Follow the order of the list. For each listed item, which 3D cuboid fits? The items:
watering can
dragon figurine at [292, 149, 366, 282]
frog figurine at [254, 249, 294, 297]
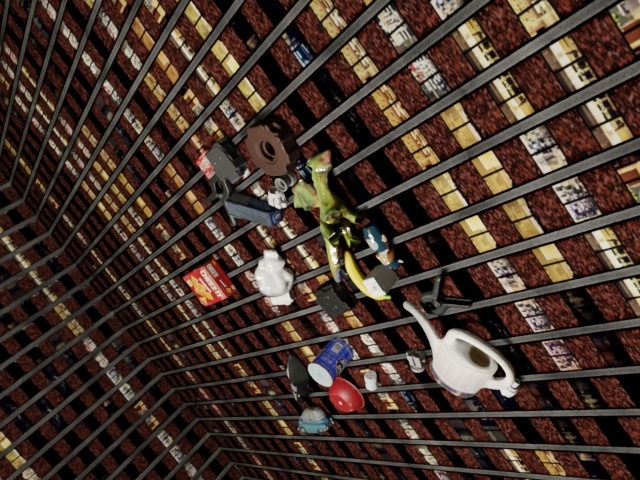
[{"bbox_3d":[0.366,0.312,1.438,0.350,0.106,0.219,32,139,19],"label":"watering can"},{"bbox_3d":[0.005,-0.075,1.497,0.246,0.123,0.400,45,143,33],"label":"dragon figurine"},{"bbox_3d":[-0.154,0.113,1.768,0.137,0.125,0.156,10,126,-5],"label":"frog figurine"}]
